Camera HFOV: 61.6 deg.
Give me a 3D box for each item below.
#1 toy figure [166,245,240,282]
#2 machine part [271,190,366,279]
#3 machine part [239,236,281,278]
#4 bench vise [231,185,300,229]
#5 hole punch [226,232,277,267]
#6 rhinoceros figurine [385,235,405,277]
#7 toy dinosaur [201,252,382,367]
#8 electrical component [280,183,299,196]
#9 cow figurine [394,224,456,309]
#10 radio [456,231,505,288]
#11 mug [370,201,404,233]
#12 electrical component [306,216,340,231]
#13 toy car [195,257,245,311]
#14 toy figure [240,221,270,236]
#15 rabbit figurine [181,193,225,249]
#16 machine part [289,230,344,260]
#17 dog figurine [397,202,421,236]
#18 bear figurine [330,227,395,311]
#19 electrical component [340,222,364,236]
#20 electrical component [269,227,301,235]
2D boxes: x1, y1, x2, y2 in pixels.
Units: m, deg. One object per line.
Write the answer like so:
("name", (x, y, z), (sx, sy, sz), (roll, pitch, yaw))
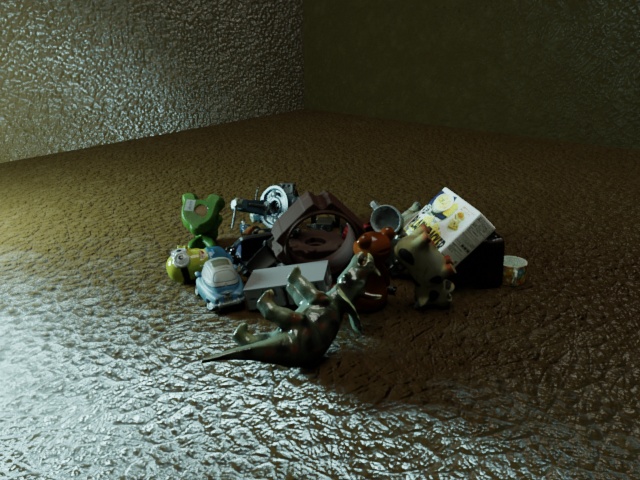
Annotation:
("toy figure", (-0.301, 0.063, 1.380), (0.180, 0.089, 0.082), (-3, 15, -27))
("machine part", (-0.003, -0.004, 1.327), (0.201, 0.201, 0.087), (-44, 27, 12))
("machine part", (-0.144, 0.051, 1.383), (0.139, 0.084, 0.039), (-38, 18, -30))
("bench vise", (-0.159, -0.090, 1.497), (0.224, 0.128, 0.240), (6, 2, 42))
("hole punch", (-0.170, 0.035, 1.455), (0.142, 0.092, 0.116), (-14, -5, -24))
("rhinoceros figurine", (0.178, 0.038, 1.383), (0.191, 0.112, 0.073), (-1, -11, 34))
("toy dinosaur", (-0.030, 0.170, 1.050), (0.192, 0.131, 0.405), (37, 49, 12))
("electrical component", (-0.099, -0.101, 1.697), (0.058, 0.115, 0.134), (3, -21, 7))
("cow figurine", (0.237, 0.074, 1.207), (0.127, 0.194, 0.085), (-31, 20, 22))
("radio", (0.392, 0.017, 1.388), (0.073, 0.131, 0.230), (-6, 23, -8))
("mug", (0.180, -0.060, 1.467), (0.110, 0.081, 0.107), (45, 12, 14))
("electrical component", (0.013, -0.061, 1.709), (0.102, 0.045, 0.078), (5, 22, 15))
("toy car", (-0.237, 0.095, 1.268), (0.109, 0.102, 0.162), (-10, 22, -19))
("toy figure", (-0.182, -0.015, 1.582), (0.155, 0.064, 0.058), (16, 40, 33))
("rabbit figurine", (-0.328, -0.035, 1.553), (0.121, 0.170, 0.159), (-4, 63, -1))
("machine part", (-0.012, 0.022, 1.496), (0.179, 0.056, 0.179), (0, 21, 0))
("dog figurine", (0.247, -0.016, 1.543), (0.190, 0.121, 0.172), (-34, 2, -25))
("bear figurine", (0.098, 0.058, 1.218), (0.120, 0.195, 0.132), (-22, 29, -35))
("electrical component", (0.098, -0.029, 1.622), (0.075, 0.047, 0.119), (-4, 22, -9))
("electrical component", (-0.097, -0.023, 1.502), (0.063, 0.021, 0.094), (-12, 10, -41))
